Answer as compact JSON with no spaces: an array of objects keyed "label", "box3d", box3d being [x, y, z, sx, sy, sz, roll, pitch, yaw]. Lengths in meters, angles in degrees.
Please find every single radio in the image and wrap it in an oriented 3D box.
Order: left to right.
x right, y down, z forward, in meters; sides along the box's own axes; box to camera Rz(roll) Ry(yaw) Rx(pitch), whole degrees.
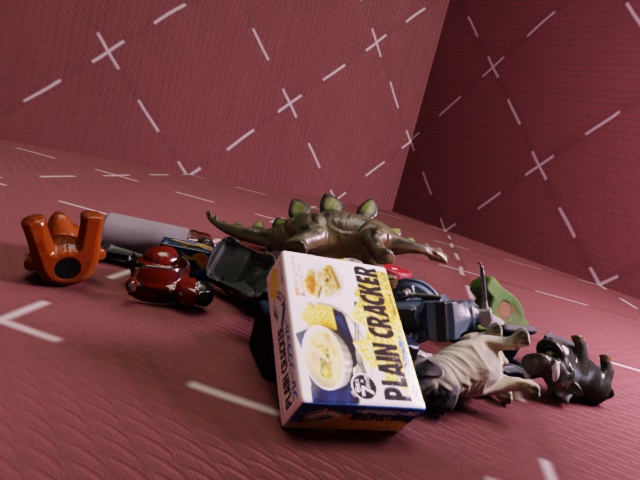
[{"label":"radio","box3d":[0.016,0.152,0.789,0.229,0.073,0.131,12,9,-24]}]

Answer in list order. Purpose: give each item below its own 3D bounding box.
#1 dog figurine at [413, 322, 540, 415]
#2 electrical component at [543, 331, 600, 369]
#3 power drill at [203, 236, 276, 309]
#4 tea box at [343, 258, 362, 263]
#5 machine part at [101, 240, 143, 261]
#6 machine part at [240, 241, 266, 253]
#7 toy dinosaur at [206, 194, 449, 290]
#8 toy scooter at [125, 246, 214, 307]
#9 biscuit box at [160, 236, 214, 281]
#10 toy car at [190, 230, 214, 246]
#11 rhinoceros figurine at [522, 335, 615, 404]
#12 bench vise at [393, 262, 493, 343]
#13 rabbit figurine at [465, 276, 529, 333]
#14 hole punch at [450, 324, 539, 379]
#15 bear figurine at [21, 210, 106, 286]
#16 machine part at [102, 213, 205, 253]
[{"label":"dog figurine","box3d":[0.194,0.192,0.790,0.191,0.121,0.172,-5,-20,-13]},{"label":"electrical component","box3d":[0.476,0.227,1.012,0.119,0.074,0.047,15,9,32]},{"label":"power drill","box3d":[-0.125,0.069,0.902,0.232,0.086,0.207,24,-21,14]},{"label":"tea box","box3d":[0.044,0.094,1.046,0.098,0.068,0.170,22,24,6]},{"label":"machine part","box3d":[-0.384,0.027,1.028,0.139,0.039,0.084,13,4,1]},{"label":"machine part","box3d":[-0.147,0.038,1.252,0.179,0.056,0.179,13,10,-2]},{"label":"toy dinosaur","box3d":[-0.002,-0.003,0.987,0.472,0.104,0.199,6,33,6]},{"label":"toy scooter","box3d":[-0.272,0.060,0.897,0.135,0.075,0.184,5,18,-41]},{"label":"biscuit box","box3d":[-0.221,0.046,1.076,0.203,0.062,0.059,12,11,-12]},{"label":"toy car","box3d":[-0.342,-0.006,1.244,0.202,0.053,0.089,8,15,-39]},{"label":"rhinoceros figurine","box3d":[0.413,0.219,0.898,0.190,0.112,0.073,25,-25,-26]},{"label":"bench vise","box3d":[0.201,0.123,0.972,0.224,0.128,0.240,-15,-4,20]},{"label":"rabbit figurine","box3d":[0.333,0.152,1.108,0.159,0.121,0.170,21,-17,-19]},{"label":"hole punch","box3d":[0.313,0.202,0.941,0.142,0.092,0.116,6,-20,-36]},{"label":"bear figurine","box3d":[-0.427,-0.006,0.895,0.120,0.131,0.196,-5,24,-26]},{"label":"machine part","box3d":[-0.362,-0.004,1.118,0.243,0.079,0.079,13,10,-12]}]
